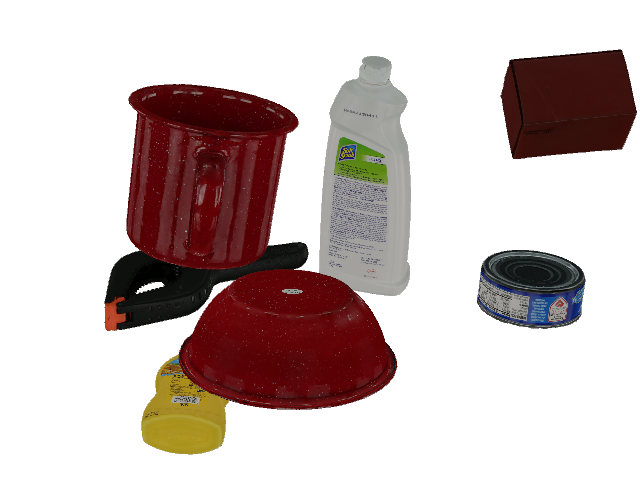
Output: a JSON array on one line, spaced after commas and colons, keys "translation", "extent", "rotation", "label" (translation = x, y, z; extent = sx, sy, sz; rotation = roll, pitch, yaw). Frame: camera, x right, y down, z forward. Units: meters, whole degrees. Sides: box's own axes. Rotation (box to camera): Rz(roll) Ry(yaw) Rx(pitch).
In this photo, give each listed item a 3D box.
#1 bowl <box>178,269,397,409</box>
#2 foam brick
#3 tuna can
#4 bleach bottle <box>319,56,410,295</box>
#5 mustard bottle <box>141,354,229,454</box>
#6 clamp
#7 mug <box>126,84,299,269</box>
[{"translation": [-0.022, 0.062, 0.779], "extent": [0.162, 0.055, 0.162], "rotation": [3, 19, -1], "label": "bowl"}, {"translation": [0.168, -0.092, 0.726], "extent": [0.078, 0.051, 0.053], "rotation": [-5, -23, 0], "label": "foam brick"}, {"translation": [0.173, 0.038, 0.876], "extent": [0.086, 0.034, 0.086], "rotation": [2, 22, -1], "label": "tuna can"}, {"translation": [0.054, -0.067, 1.107], "extent": [0.102, 0.251, 0.068], "rotation": [10, 31, 9], "label": "bleach bottle"}, {"translation": [-0.157, 0.184, 1.310], "extent": [0.096, 0.058, 0.191], "rotation": [2, 25, 1], "label": "mustard bottle"}, {"translation": [-0.135, 0.021, 1.001], "extent": [0.165, 0.036, 0.209], "rotation": [25, 37, 30], "label": "clamp"}, {"translation": [-0.062, -0.031, 0.585], "extent": [0.093, 0.081, 0.117], "rotation": [6, 21, -11], "label": "mug"}]
